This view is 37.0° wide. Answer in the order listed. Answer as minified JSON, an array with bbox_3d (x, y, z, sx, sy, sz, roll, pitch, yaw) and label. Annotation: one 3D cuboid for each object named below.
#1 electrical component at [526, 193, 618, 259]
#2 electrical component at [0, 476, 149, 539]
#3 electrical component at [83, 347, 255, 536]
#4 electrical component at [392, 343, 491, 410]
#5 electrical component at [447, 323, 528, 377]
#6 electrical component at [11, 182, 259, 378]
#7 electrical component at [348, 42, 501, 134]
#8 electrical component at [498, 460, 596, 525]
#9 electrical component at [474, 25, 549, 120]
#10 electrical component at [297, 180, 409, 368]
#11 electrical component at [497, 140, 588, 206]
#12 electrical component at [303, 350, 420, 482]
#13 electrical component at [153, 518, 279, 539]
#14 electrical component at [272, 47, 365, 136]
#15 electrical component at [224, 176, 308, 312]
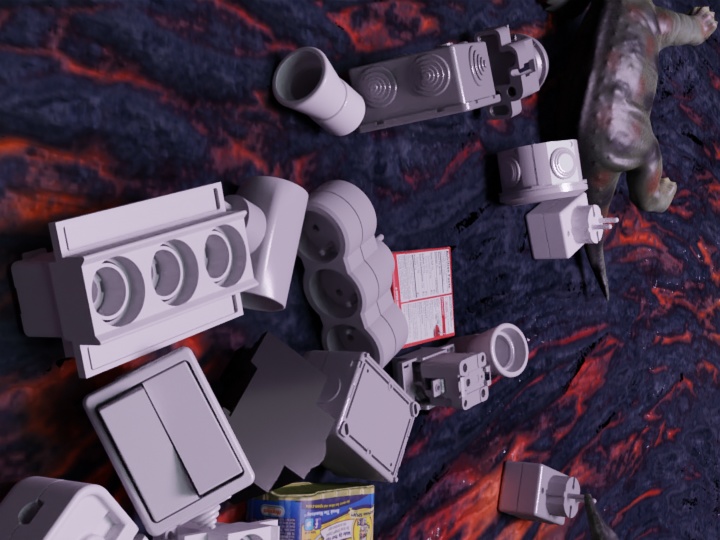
[{"bbox_3d":[0.213,-0.044,1.050,0.066,0.077,0.047,-35,117,-50],"label":"electrical component"},{"bbox_3d":[-0.146,0.151,0.547,0.053,0.059,0.095,-59,134,-38],"label":"electrical component"},{"bbox_3d":[-0.099,0.096,0.571,0.062,0.061,0.096,-27,91,-15],"label":"electrical component"},{"bbox_3d":[0.065,0.086,0.847,0.081,0.064,0.042,-14,102,-55],"label":"electrical component"},{"bbox_3d":[0.102,0.070,0.898,0.044,0.065,0.044,9,75,-37],"label":"electrical component"},{"bbox_3d":[-0.121,0.002,0.583,0.121,0.063,0.078,-22,107,-53],"label":"electrical component"},{"bbox_3d":[0.048,-0.137,0.796,0.100,0.100,0.048,-30,109,-64],"label":"electrical component"},{"bbox_3d":[0.179,0.208,0.995,0.066,0.077,0.047,31,64,-51],"label":"electrical component"},{"bbox_3d":[0.132,-0.179,0.957,0.057,0.058,0.078,-31,114,-49],"label":"electrical component"},{"bbox_3d":[0.000,0.000,0.766,0.074,0.052,0.138,-42,122,-47],"label":"electrical component"},{"bbox_3d":[0.165,-0.088,0.982,0.080,0.080,0.051,-10,92,-55],"label":"electrical component"},{"bbox_3d":[-0.006,0.104,0.746,0.096,0.061,0.061,48,52,-43],"label":"electrical component"},{"bbox_3d":[-0.086,0.170,0.628,0.081,0.064,0.042,9,81,-55],"label":"electrical component"},{"bbox_3d":[-0.025,-0.120,0.744,0.065,0.044,0.044,31,64,-56],"label":"electrical component"},{"bbox_3d":[-0.071,-0.022,0.671,0.079,0.044,0.077,32,64,-50],"label":"electrical component"}]
